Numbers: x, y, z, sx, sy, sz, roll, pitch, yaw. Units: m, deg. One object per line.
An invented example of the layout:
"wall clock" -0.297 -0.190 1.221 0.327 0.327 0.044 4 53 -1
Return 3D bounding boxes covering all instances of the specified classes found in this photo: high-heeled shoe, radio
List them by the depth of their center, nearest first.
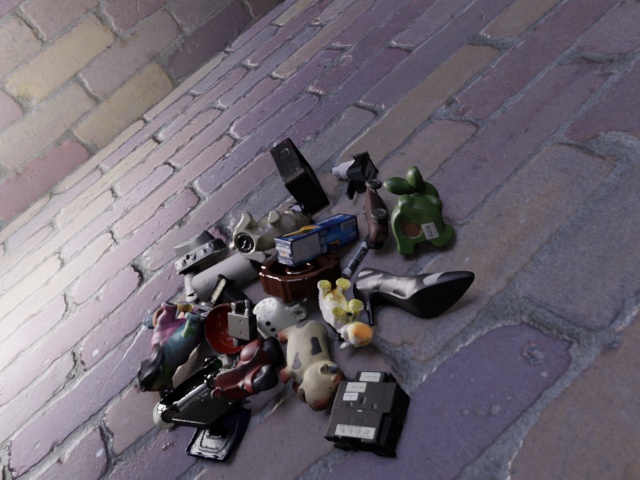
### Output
"high-heeled shoe" 0.170 0.075 1.018 0.249 0.086 0.145 -26 38 25
"radio" -0.059 -0.177 1.456 0.073 0.131 0.230 -35 35 6

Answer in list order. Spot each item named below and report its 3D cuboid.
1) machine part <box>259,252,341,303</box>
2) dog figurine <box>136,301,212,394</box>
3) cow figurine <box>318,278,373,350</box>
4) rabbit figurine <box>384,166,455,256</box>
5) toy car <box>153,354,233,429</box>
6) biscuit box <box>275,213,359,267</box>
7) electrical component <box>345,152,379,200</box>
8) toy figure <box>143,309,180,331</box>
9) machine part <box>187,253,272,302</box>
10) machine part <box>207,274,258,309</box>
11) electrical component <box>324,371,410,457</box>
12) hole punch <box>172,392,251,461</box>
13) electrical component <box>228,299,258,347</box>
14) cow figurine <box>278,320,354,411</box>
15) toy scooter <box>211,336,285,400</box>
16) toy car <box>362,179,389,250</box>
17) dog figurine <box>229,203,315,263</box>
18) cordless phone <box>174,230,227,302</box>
"machine part" -0.040 0.075 1.167 0.179 0.056 0.179 -8 19 3
"dog figurine" -0.329 0.253 1.222 0.109 0.191 0.219 20 90 19
"cow figurine" 0.047 0.157 1.035 0.068 0.098 0.167 -9 40 -17
"rabbit figurine" 0.199 -0.072 1.131 0.121 0.159 0.170 -26 20 31
"toy car" -0.266 0.318 1.137 0.202 0.056 0.074 -36 29 -1
"biscuit box" -0.002 -0.004 1.200 0.203 0.059 0.063 -22 21 -37
"electrical component" 0.101 -0.156 1.349 0.048 0.074 0.119 -10 39 33
"toy figure" -0.391 0.205 1.367 0.155 0.057 0.064 -13 36 36
"machine part" -0.231 0.088 1.345 0.243 0.079 0.079 -26 37 12
"machine part" -0.207 0.140 1.268 0.139 0.039 0.084 28 87 33
"electrical component" 0.082 0.280 0.887 0.115 0.058 0.134 -4 46 34
"hole punch" -0.201 0.355 1.030 0.142 0.092 0.116 -10 12 35
"electrical component" -0.158 0.170 1.113 0.078 0.102 0.045 -4 5 36
"cow figurine" -0.009 0.231 1.002 0.127 0.085 0.195 -32 34 17
"toy scooter" -0.143 0.257 1.046 0.135 0.075 0.184 -26 11 6
"toy car" 0.126 -0.062 1.202 0.053 0.089 0.202 2 33 0
"dog figurine" -0.115 -0.023 1.323 0.172 0.121 0.190 -4 10 17
"cordless phone" -0.319 0.079 1.447 0.147 0.088 0.184 -28 47 10
